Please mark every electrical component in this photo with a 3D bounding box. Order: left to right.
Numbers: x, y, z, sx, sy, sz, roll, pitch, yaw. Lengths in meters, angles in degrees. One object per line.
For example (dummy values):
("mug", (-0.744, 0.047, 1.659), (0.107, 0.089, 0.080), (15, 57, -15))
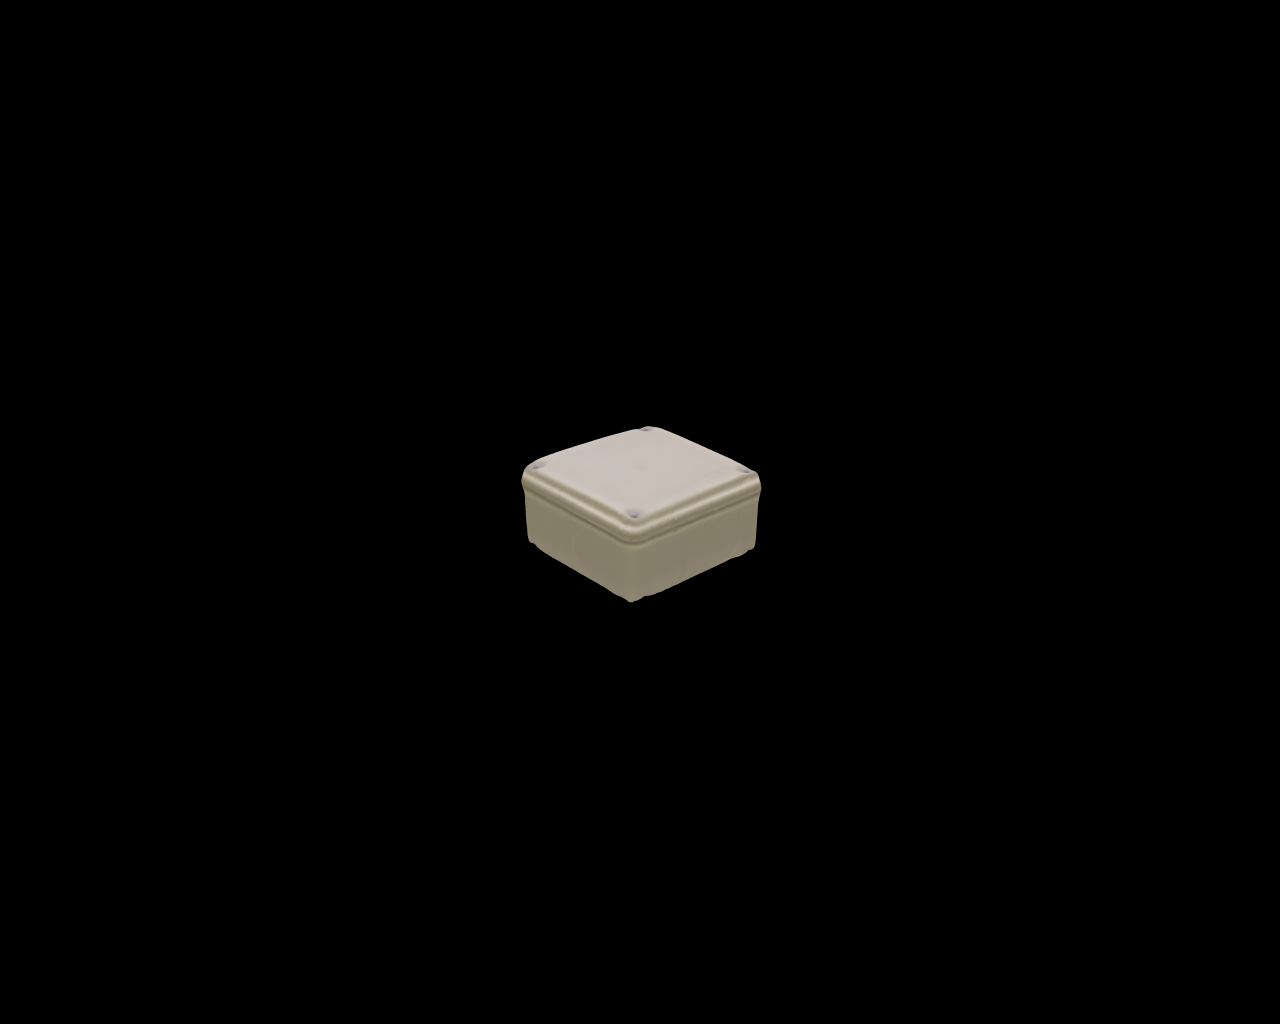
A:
("electrical component", (0.001, -0.003, 0.650), (0.109, 0.056, 0.109), (-21, 33, -36))
